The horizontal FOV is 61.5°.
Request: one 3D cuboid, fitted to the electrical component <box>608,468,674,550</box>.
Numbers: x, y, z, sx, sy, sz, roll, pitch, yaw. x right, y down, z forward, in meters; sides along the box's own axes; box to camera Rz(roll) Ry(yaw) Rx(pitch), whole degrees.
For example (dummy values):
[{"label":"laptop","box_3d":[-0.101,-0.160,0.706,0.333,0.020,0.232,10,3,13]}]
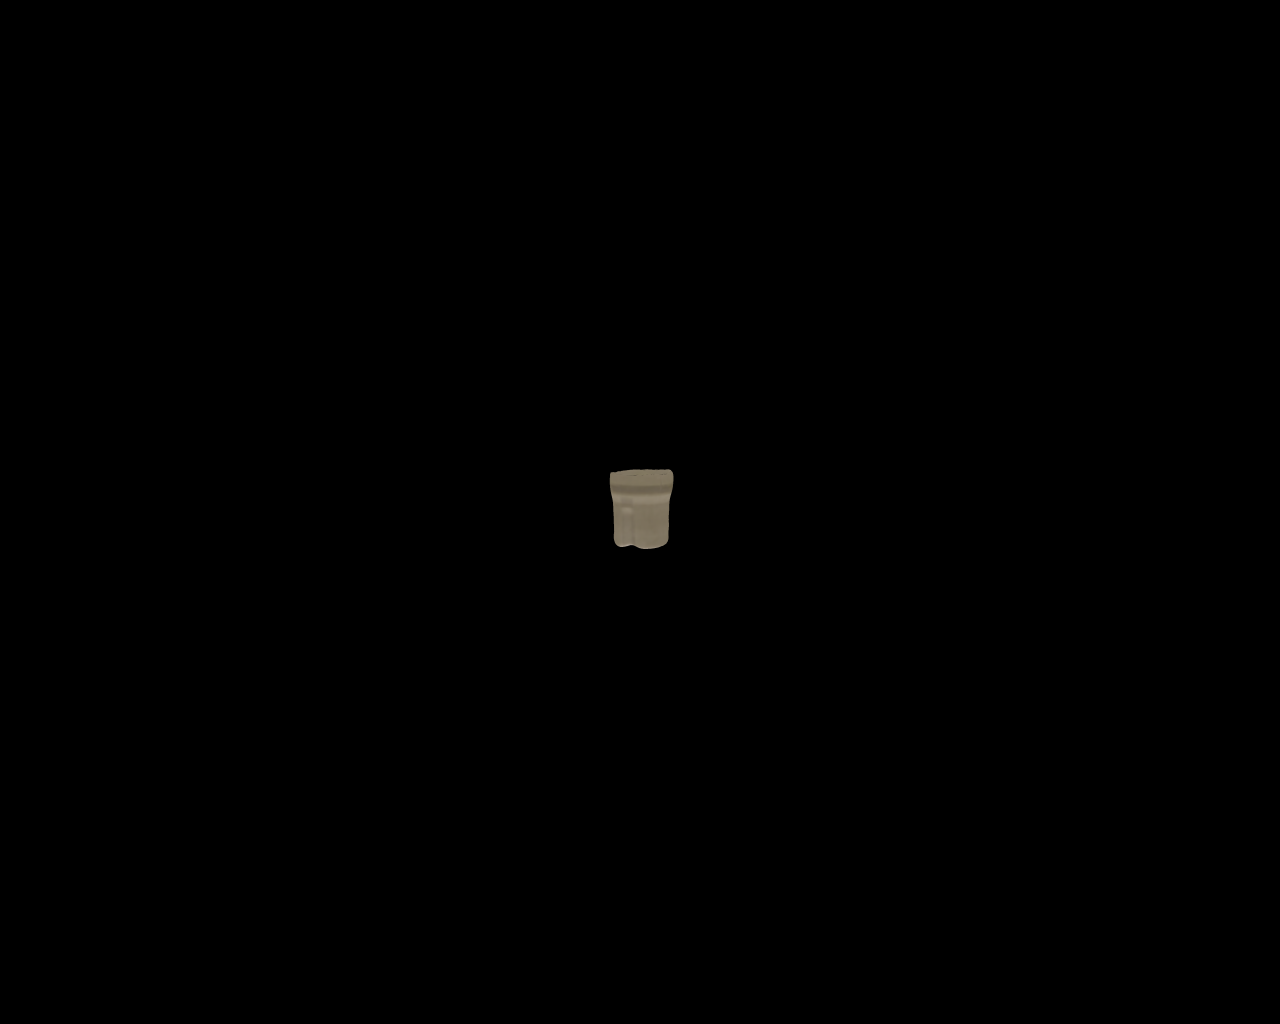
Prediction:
[{"label":"electrical component","box_3d":[0.001,-0.003,0.650,0.040,0.046,0.040,0,7,0]}]
